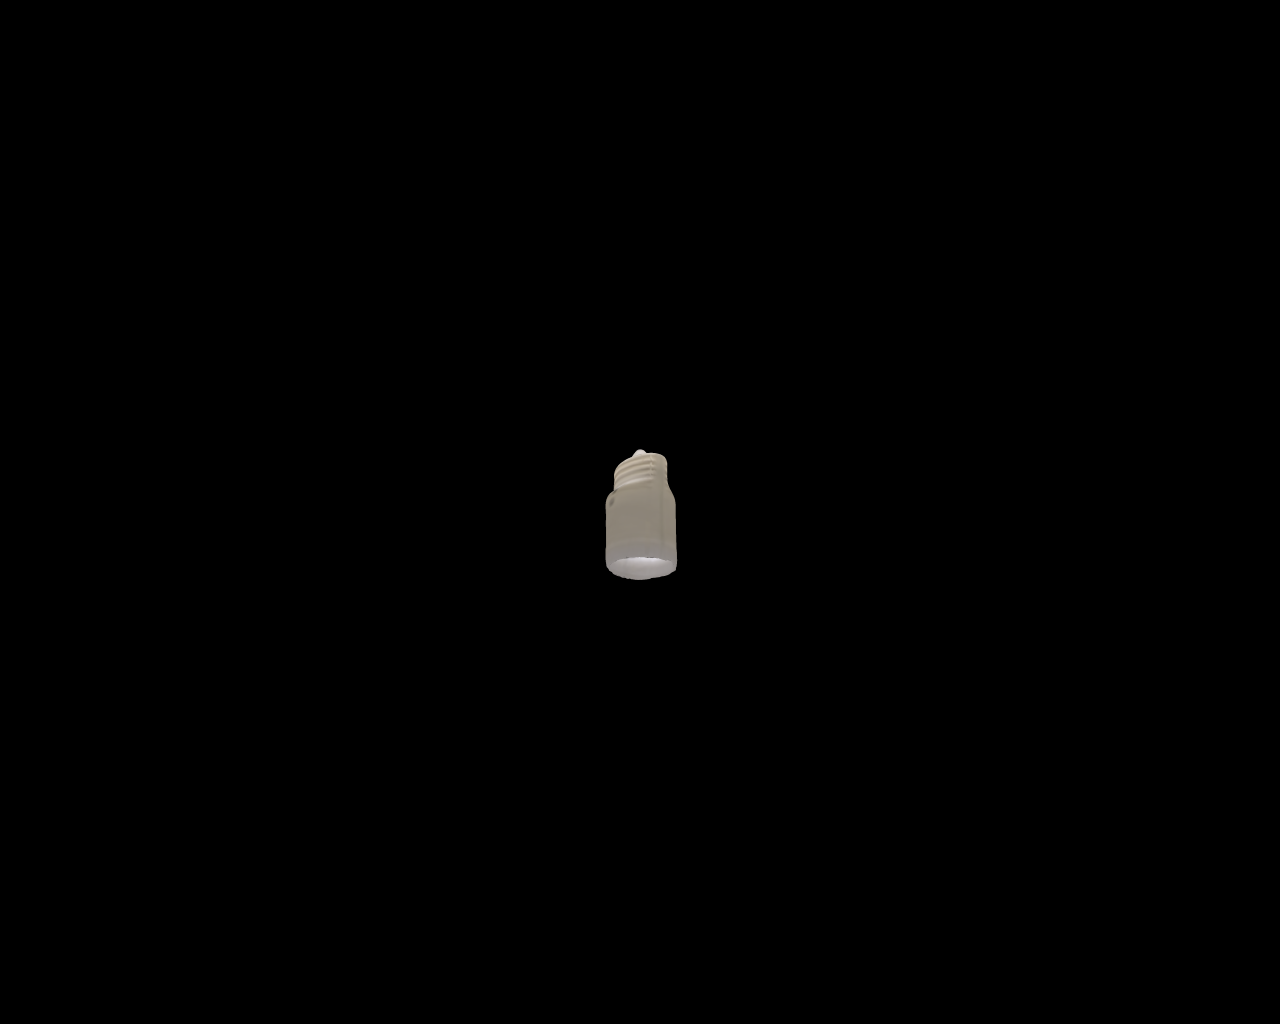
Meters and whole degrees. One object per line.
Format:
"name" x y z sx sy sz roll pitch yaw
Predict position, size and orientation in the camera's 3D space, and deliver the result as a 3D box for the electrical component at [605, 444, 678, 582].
"electrical component" 0.001 -0.003 0.650 0.043 0.081 0.043 0 -22 0
